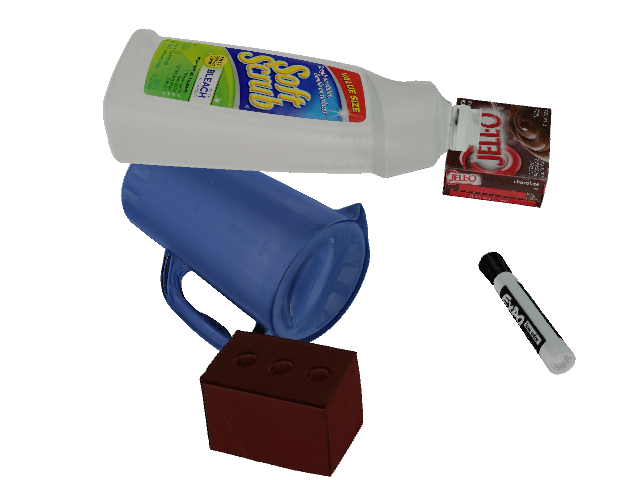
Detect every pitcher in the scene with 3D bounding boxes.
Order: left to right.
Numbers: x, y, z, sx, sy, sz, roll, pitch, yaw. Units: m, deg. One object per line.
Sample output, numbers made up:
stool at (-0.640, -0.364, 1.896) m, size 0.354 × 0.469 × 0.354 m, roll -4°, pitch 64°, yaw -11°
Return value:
pitcher at (-0.087, -0.003, 1.035) m, size 0.243 × 0.145 × 0.148 m, roll 31°, pitch 33°, yaw 32°

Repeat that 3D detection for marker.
marker at (0.138, 0.045, 0.727) m, size 0.020 × 0.020 × 0.121 m, roll 0°, pitch 33°, yaw -19°

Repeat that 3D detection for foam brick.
foam brick at (-0.021, 0.091, 0.605) m, size 0.078 × 0.051 × 0.053 m, roll 8°, pitch 31°, yaw 20°

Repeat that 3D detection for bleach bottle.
bleach bottle at (-0.015, -0.091, 0.737) m, size 0.251 × 0.102 × 0.068 m, roll 5°, pitch -44°, yaw 8°

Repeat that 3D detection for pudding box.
pudding box at (0.162, -0.082, 0.976) m, size 0.090 × 0.039 × 0.113 m, roll 9°, pitch 40°, yaw 7°
